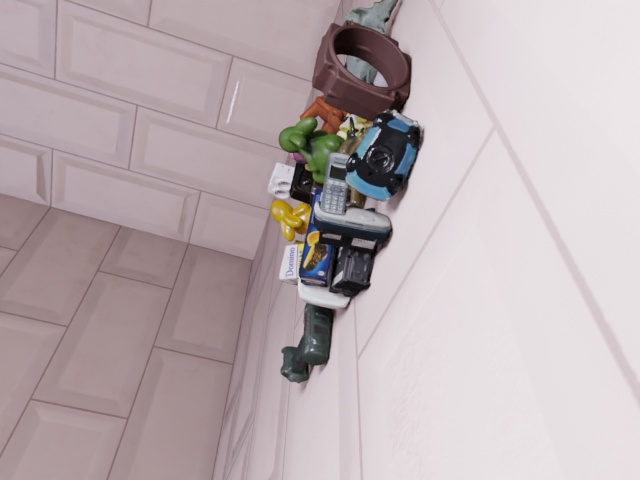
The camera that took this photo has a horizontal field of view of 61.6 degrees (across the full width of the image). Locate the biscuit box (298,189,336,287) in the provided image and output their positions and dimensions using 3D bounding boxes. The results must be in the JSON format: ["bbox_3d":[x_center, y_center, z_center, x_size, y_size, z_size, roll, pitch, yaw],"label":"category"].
[{"bbox_3d":[0.004,-0.007,1.126,0.059,0.063,0.202,80,-160,-66],"label":"biscuit box"}]

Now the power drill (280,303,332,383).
[{"bbox_3d":[-0.026,0.226,1.286,0.207,0.086,0.232,-58,20,34],"label":"power drill"}]

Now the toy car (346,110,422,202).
[{"bbox_3d":[0.120,-0.155,0.999,0.161,0.109,0.103,-65,-7,6],"label":"toy car"}]

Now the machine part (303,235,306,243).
[{"bbox_3d":[-0.003,-0.004,1.444,0.079,0.079,0.243,-89,14,-53],"label":"machine part"}]

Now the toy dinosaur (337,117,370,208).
[{"bbox_3d":[0.073,-0.159,1.256,0.471,0.105,0.198,120,171,-70],"label":"toy dinosaur"}]

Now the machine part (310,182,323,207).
[{"bbox_3d":[0.024,-0.160,1.483,0.179,0.056,0.179,21,-90,-82],"label":"machine part"}]

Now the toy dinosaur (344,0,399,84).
[{"bbox_3d":[0.117,-0.471,1.456,0.192,0.131,0.404,-42,-38,-78],"label":"toy dinosaur"}]

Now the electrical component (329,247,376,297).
[{"bbox_3d":[0.069,0.040,1.092,0.115,0.058,0.134,136,149,-66],"label":"electrical component"}]

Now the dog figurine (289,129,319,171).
[{"bbox_3d":[-0.012,-0.255,1.531,0.108,0.191,0.219,-59,10,2],"label":"dog figurine"}]

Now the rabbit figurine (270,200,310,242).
[{"bbox_3d":[-0.079,-0.065,1.705,0.162,0.173,0.121,-80,15,-50],"label":"rabbit figurine"}]

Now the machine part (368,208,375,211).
[{"bbox_3d":[0.077,-0.041,1.152,0.139,0.084,0.039,121,129,-84],"label":"machine part"}]

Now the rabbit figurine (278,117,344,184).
[{"bbox_3d":[-0.032,-0.231,1.343,0.159,0.170,0.121,69,-137,-76],"label":"rabbit figurine"}]

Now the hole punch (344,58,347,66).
[{"bbox_3d":[0.093,-0.476,1.574,0.092,0.115,0.142,-36,34,48],"label":"hole punch"}]

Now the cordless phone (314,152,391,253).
[{"bbox_3d":[0.066,-0.079,1.031,0.088,0.147,0.184,106,173,-64],"label":"cordless phone"}]

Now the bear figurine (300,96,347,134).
[{"bbox_3d":[0.036,-0.335,1.533,0.132,0.120,0.196,-50,34,20],"label":"bear figurine"}]

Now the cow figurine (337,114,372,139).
[{"bbox_3d":[0.100,-0.297,1.334,0.098,0.068,0.167,-62,19,-20],"label":"cow figurine"}]

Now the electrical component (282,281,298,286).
[{"bbox_3d":[-0.035,0.098,1.381,0.075,0.119,0.047,144,141,-78],"label":"electrical component"}]

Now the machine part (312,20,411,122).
[{"bbox_3d":[0.093,-0.364,1.154,0.087,0.201,0.201,125,159,-54],"label":"machine part"}]

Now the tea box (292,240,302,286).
[{"bbox_3d":[-0.054,0.072,1.657,0.170,0.068,0.098,-112,39,-75],"label":"tea box"}]

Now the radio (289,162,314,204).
[{"bbox_3d":[-0.012,-0.224,1.689,0.073,0.131,0.229,125,158,-66],"label":"radio"}]
